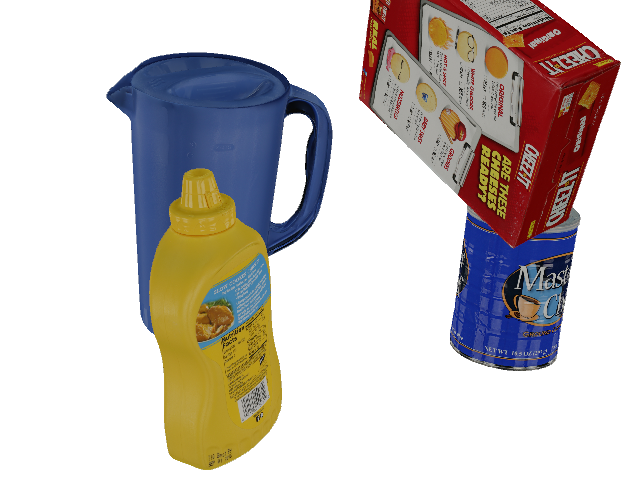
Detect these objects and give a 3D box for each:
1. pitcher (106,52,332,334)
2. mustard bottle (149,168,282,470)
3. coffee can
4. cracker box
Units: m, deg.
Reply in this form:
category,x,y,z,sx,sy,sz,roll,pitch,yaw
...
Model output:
category,x,y,z,sx,sy,sz,roll,pitch,yaw
pitcher,-0.090,-0.032,0.929,0.149,0.243,0.144,25,34,32
mustard bottle,-0.068,0.045,0.687,0.058,0.192,0.096,13,31,31
coffee can,0.179,0.036,0.995,0.103,0.140,0.103,4,19,-2
cracker box,0.123,-0.126,0.849,0.072,0.164,0.214,-25,54,-25
